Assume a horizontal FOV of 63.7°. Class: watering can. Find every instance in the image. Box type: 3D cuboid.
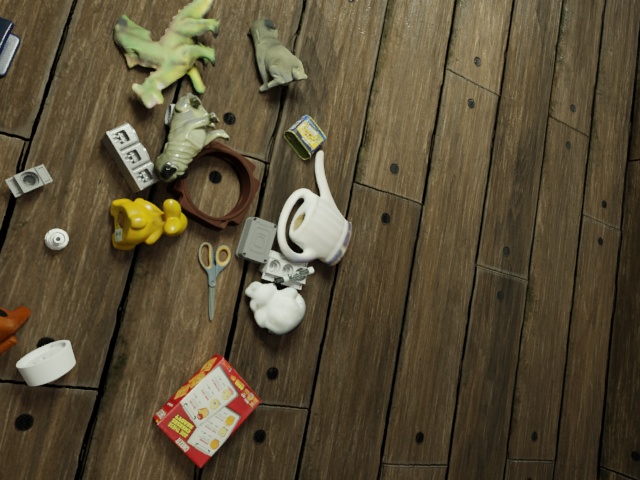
[{"bbox_3d":[0.004,-0.074,1.474,0.222,0.103,0.354,38,60,-25],"label":"watering can"}]

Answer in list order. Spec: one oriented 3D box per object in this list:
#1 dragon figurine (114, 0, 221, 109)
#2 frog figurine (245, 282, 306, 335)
[{"bbox_3d":[-0.382,-0.506,1.283,0.242,0.121,0.415,6,75,-21],"label":"dragon figurine"},{"bbox_3d":[-0.119,0.172,1.377,0.138,0.124,0.157,-34,118,-7],"label":"frog figurine"}]
